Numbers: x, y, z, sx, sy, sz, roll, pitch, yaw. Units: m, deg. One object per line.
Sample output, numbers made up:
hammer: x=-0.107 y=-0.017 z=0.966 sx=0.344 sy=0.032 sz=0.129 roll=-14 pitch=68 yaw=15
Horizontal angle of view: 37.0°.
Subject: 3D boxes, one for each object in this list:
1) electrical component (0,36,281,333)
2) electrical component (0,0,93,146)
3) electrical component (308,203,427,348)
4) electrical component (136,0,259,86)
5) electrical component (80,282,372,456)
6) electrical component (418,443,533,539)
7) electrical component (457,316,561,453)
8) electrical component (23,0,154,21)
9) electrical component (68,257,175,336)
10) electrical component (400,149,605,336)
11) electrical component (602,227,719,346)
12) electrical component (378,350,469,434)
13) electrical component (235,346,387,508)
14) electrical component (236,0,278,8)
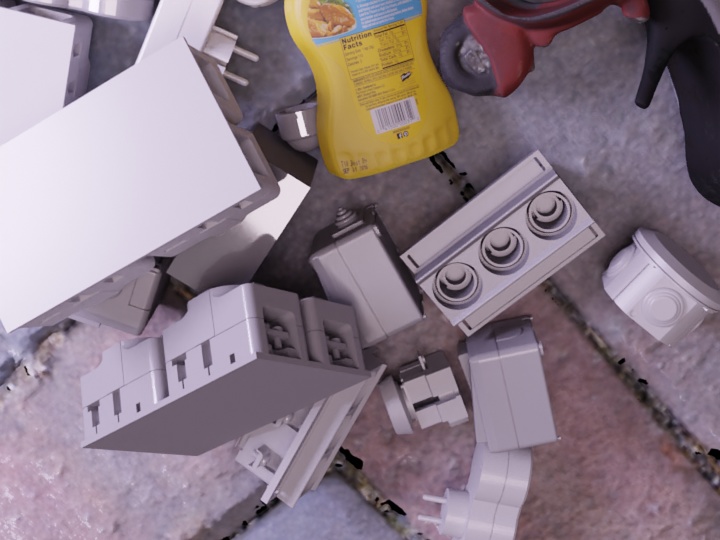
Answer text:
electrical component: x=-0.157 y=-0.050 z=0.687 sx=0.186 sy=0.060 sz=0.105 roll=-28 pitch=84 yaw=10
electrical component: x=-0.258 y=-0.096 z=0.758 sx=0.105 sy=0.060 sz=0.186 roll=13 pitch=108 yaw=-3
electrical component: x=0.000 y=0.000 z=0.782 sx=0.061 sy=0.061 sz=0.096 roll=-27 pitch=106 yaw=10
electrical component: x=-0.108 y=-0.152 z=0.742 sx=0.076 sy=0.047 sz=0.083 roll=22 pitch=108 yaw=-13
electrical component: x=-0.100 y=0.072 z=0.754 sx=0.186 sy=0.060 sz=0.105 roll=-28 pitch=152 yaw=35
electrical component: x=0.084 y=0.193 z=0.849 sx=0.074 sy=0.052 sz=0.138 roll=11 pitch=109 yaw=-2
electrical component: x=0.111 y=0.092 z=0.809 sx=0.061 sy=0.061 sz=0.096 roll=-12 pitch=108 yaw=6
electrical component: x=-0.204 y=-0.217 z=0.720 sx=0.138 sy=0.052 sz=0.073 roll=11 pitch=108 yaw=-2
electrical component: x=-0.173 y=0.007 z=0.771 sx=0.062 sy=0.096 sz=0.061 roll=20 pitch=109 yaw=-5
electrical component: x=0.100 y=-0.022 z=0.771 sx=0.121 sy=0.063 sz=0.078 roll=-38 pitch=103 yaw=13
electrical component: x=0.216 y=0.011 z=0.771 sx=0.080 sy=0.080 sz=0.051 roll=37 pitch=110 yaw=-10
electrical component: x=0.047 y=0.096 z=0.822 sx=0.055 sy=0.048 sz=0.066 roll=-21 pitch=107 yaw=0
electrical component: x=-0.040 y=0.109 z=0.818 sx=0.063 sy=0.079 sz=0.121 roll=33 pitch=108 yaw=14
electrical component: x=-0.072 y=-0.198 z=0.718 sx=0.048 sy=0.062 sz=0.048 roll=0 pitch=108 yaw=1
